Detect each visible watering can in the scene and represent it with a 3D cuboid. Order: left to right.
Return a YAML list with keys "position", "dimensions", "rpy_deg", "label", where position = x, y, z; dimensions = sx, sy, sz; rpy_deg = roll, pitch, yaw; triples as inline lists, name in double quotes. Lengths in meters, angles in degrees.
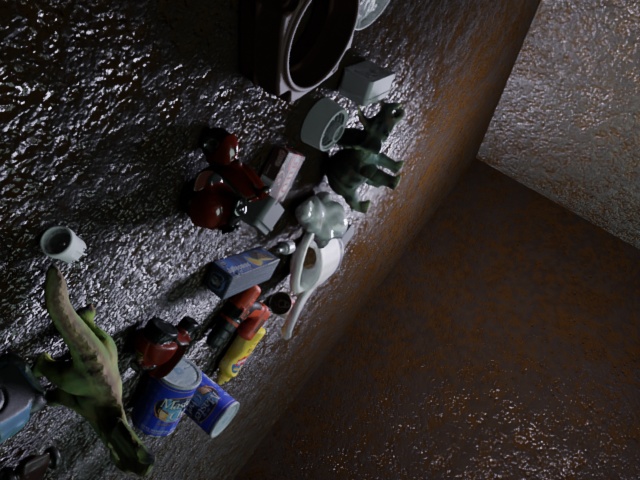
- position: [-0.028, 0.100, 1.480]
  dimensions: [0.226, 0.104, 0.343]
  rpy_deg: [-19, 126, -62]
  label: "watering can"

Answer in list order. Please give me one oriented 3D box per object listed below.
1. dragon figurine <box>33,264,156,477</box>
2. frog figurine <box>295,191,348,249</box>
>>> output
- position: [-0.309, 0.230, 0.754]
  dimensions: [0.124, 0.245, 0.400]
  rpy_deg: [-36, 157, -36]
  label: "dragon figurine"
- position: [0.004, -0.065, 1.296]
  dimensions: [0.156, 0.122, 0.140]
  rpy_deg: [68, 25, -59]
  label: "frog figurine"
